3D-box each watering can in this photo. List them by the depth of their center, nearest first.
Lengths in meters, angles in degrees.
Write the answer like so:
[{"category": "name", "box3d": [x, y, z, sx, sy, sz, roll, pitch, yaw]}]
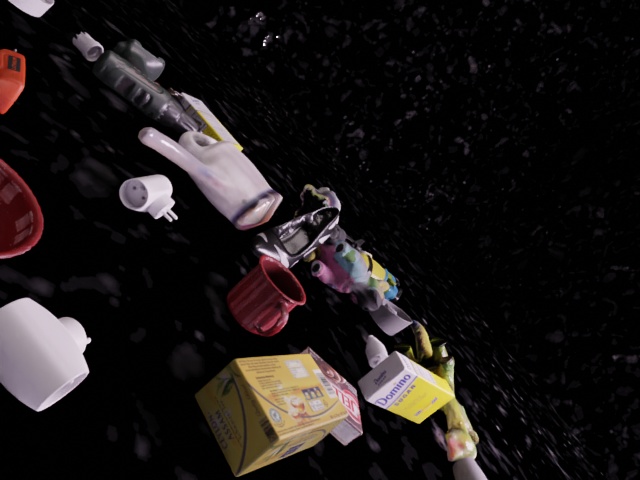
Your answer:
[{"category": "watering can", "box3d": [-0.184, -0.113, 0.939, 0.225, 0.103, 0.349, 48, 12, 3]}]

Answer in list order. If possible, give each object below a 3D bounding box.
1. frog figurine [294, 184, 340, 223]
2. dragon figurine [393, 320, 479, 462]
[{"category": "frog figurine", "box3d": [0.004, -0.069, 1.364, 0.158, 0.122, 0.139, 37, 47, -68]}, {"category": "dragon figurine", "box3d": [0.265, 0.331, 1.118, 0.242, 0.121, 0.413, 64, 12, -4]}]
